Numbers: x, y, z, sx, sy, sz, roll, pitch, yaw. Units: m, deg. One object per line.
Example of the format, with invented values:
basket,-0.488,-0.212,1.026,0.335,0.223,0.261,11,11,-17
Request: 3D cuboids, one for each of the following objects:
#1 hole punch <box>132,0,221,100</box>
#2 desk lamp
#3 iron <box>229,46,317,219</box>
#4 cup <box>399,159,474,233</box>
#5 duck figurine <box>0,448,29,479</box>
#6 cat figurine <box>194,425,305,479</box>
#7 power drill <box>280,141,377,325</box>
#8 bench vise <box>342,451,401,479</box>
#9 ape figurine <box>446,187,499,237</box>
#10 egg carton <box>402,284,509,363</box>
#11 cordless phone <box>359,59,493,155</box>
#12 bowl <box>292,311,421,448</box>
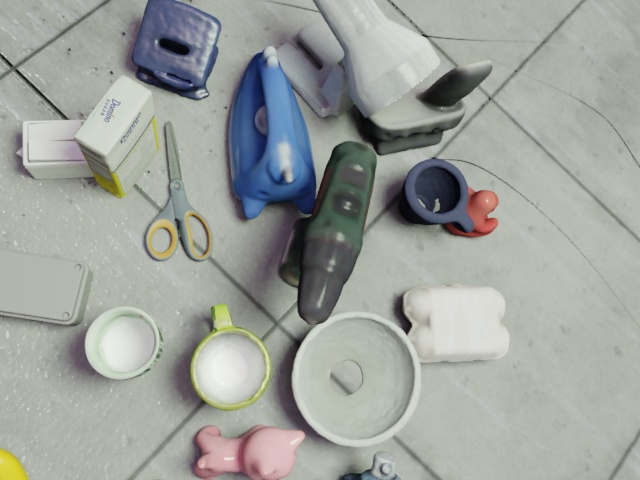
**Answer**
hole punch,-0.194,-0.261,0.785,0.109,0.091,0.101,18,74,-7
desk lamp,0.040,-0.246,0.767,0.118,0.213,0.203,-43,88,-17
iron,-0.064,-0.165,0.764,0.119,0.141,0.258,-6,78,-13
cup,0.159,-0.048,0.808,0.118,0.095,0.092,46,73,1
duck figurine,-0.379,0.270,0.626,0.104,0.086,0.077,34,73,-2
cat figurine,-0.084,0.255,0.675,0.128,0.117,0.067,-1,77,-12
power drill,0.006,0.003,0.705,0.076,0.208,0.230,18,74,-7
bench vise,0.062,0.353,0.629,0.122,0.219,0.207,-11,80,-14
ape figurine,0.225,-0.044,0.823,0.076,0.092,0.078,-18,81,-15
egg carton,0.187,0.114,0.790,0.150,0.069,0.107,-1,77,-12
cordless phone,0.143,-0.198,0.792,0.148,0.185,0.094,-18,81,-15
bowl,0.041,0.178,0.741,0.167,0.074,0.167,3,77,-11
